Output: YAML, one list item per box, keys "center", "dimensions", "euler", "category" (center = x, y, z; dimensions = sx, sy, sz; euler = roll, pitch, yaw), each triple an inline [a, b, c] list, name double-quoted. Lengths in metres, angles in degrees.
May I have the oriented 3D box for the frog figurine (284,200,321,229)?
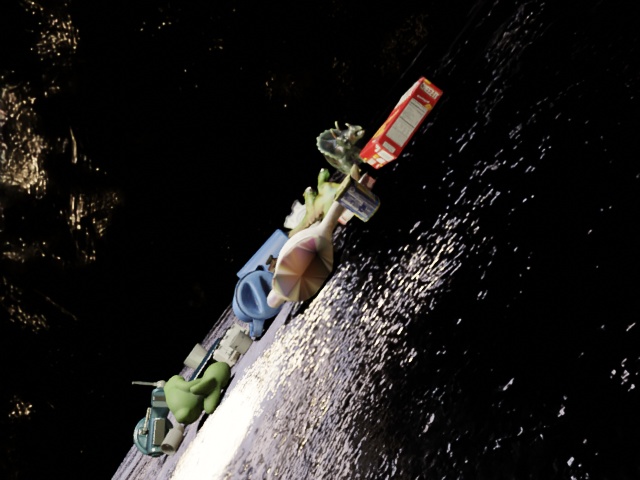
- center: [-0.038, -0.069, 1.868]
  dimensions: [0.160, 0.120, 0.139]
  euler: [17, 57, 46]
  category: "frog figurine"

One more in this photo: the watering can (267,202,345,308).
- center: [-0.013, 0.011, 1.134]
  dimensions: [0.347, 0.104, 0.225]
  euler: [-55, 7, 2]
  category: "watering can"

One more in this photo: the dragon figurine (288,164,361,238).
- center: [0.005, -0.077, 1.520]
  dimensions: [0.403, 0.121, 0.248]
  euler: [-52, 15, 31]
  category: "dragon figurine"
